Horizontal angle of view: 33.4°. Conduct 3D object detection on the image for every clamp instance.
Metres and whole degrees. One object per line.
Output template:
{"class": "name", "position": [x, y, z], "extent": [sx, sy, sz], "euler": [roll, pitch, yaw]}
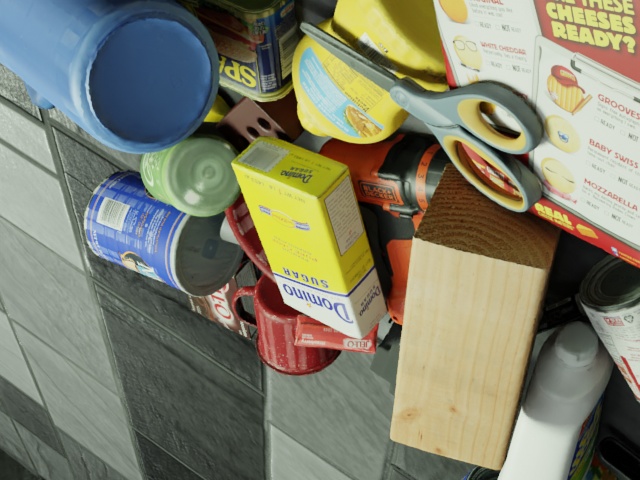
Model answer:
{"class": "clamp", "position": [0.336, 0.251, 0.933], "extent": [0.165, 0.036, 0.210], "euler": [12, 141, 43]}

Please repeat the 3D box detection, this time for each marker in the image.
{"class": "marker", "position": [0.165, 0.068, 0.845], "extent": [0.121, 0.020, 0.020], "euler": [-26, 113, 27]}

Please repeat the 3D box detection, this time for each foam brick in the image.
{"class": "foam brick", "position": [-0.040, -0.104, 0.885], "extent": [0.053, 0.051, 0.078], "euler": [46, 151, -9]}

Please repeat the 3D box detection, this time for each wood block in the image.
{"class": "wood block", "position": [0.112, 0.060, 0.772], "extent": [0.090, 0.090, 0.206], "euler": [14, 132, 14]}

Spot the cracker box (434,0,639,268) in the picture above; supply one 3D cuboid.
{"class": "cracker box", "position": [0.152, -0.097, 0.617], "extent": [0.164, 0.072, 0.213], "euler": [32, 152, 39]}

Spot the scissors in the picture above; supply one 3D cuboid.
{"class": "scissors", "position": [0.064, -0.097, 0.664], "extent": [0.202, 0.016, 0.096], "euler": [45, 155, 12]}

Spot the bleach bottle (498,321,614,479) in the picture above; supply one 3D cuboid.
{"class": "bleach bottle", "position": [0.195, 0.145, 0.874], "extent": [0.068, 0.102, 0.251], "euler": [27, 154, 22]}

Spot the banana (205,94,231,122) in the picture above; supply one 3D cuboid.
{"class": "banana", "position": [-0.154, -0.129, 1.003], "extent": [0.198, 0.037, 0.069], "euler": [12, 140, 42]}

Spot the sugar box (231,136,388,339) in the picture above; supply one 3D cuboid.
{"class": "sugar box", "position": [-0.006, 0.001, 0.874], "extent": [0.093, 0.048, 0.176], "euler": [24, 146, 35]}

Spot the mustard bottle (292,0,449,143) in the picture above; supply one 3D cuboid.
{"class": "mustard bottle", "position": [0.030, -0.120, 0.768], "extent": [0.096, 0.058, 0.192], "euler": [46, 151, -4]}

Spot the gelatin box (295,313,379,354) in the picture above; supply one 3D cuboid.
{"class": "gelatin box", "position": [0.016, 0.085, 0.977], "extent": [0.073, 0.030, 0.089], "euler": [6, 178, 1]}

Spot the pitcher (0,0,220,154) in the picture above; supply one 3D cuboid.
{"class": "pitcher", "position": [-0.166, -0.162, 0.808], "extent": [0.243, 0.145, 0.149], "euler": [39, 161, 53]}

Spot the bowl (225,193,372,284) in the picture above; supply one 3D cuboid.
{"class": "bowl", "position": [-0.009, -0.008, 0.975], "extent": [0.162, 0.055, 0.162], "euler": [30, 150, 19]}

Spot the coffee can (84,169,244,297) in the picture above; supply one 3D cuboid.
{"class": "coffee can", "position": [-0.162, -0.009, 1.113], "extent": [0.141, 0.102, 0.103], "euler": [18, 144, 36]}

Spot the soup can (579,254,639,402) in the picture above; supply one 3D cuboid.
{"class": "soup can", "position": [0.236, 0.063, 0.761], "extent": [0.069, 0.068, 0.102], "euler": [-1, 130, 52]}

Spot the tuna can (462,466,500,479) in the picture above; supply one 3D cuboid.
{"class": "tuna can", "position": [0.184, 0.270, 1.098], "extent": [0.086, 0.086, 0.034], "euler": [35, 149, 11]}

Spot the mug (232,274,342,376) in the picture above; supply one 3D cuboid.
{"class": "mug", "position": [-0.034, 0.074, 1.082], "extent": [0.117, 0.093, 0.081], "euler": [14, 139, 18]}

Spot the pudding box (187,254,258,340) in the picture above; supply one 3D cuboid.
{"class": "pudding box", "position": [-0.112, 0.051, 1.201], "extent": [0.090, 0.039, 0.113], "euler": [24, 147, 29]}

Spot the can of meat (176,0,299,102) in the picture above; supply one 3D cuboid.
{"class": "can of meat", "position": [-0.063, -0.167, 0.821], "extent": [0.102, 0.057, 0.084], "euler": [27, 146, 25]}

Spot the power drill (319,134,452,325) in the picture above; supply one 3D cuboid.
{"class": "power drill", "position": [0.098, -0.001, 0.857], "extent": [0.185, 0.057, 0.187], "euler": [14, 140, 36]}
